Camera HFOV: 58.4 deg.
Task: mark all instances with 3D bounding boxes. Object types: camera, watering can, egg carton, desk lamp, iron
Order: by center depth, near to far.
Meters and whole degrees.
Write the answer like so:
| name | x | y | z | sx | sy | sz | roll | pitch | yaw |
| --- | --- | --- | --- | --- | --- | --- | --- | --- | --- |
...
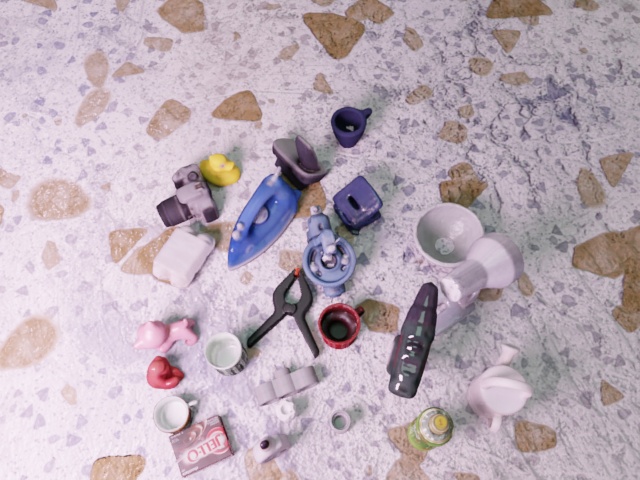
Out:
| name | x | y | z | sx | sy | sz | roll | pitch | yaw |
| --- | --- | --- | --- | --- | --- | --- | --- | --- | --- |
| watering can | 0.369 | 0.299 | 1.164 | 0.101 | 0.194 | 0.173 | -6 | 66 | -1 |
| desk lamp | 0.320 | 0.096 | 1.242 | 0.203 | 0.213 | 0.117 | -34 | 70 | -13 |
| iron | -0.151 | -0.054 | 1.356 | 0.118 | 0.141 | 0.258 | 28 | 70 | 13 |
| egg carton | -0.322 | 0.039 | 1.357 | 0.107 | 0.069 | 0.150 | 25 | 69 | 11 |
| camera | -0.335 | -0.102 | 1.402 | 0.137 | 0.101 | 0.143 | -26 | 68 | -10 |

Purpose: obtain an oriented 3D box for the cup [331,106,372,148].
| name | x | y | z | sx | sy | sz | roll | pitch | yaw |
| --- | --- | --- | --- | --- | --- | --- | --- | --- | --- |
| cup | 0.083 | -0.289 | 1.479 | 0.118 | 0.095 | 0.091 | -33 | 70 | -13 |

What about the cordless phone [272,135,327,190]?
| name | x | y | z | sx | sy | sz | roll | pitch | yaw |
| --- | --- | --- | --- | --- | --- | --- | --- | --- | --- |
| cordless phone | -0.054 | -0.221 | 1.402 | 0.147 | 0.185 | 0.094 | 42 | 74 | 17 |

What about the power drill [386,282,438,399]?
| name | x | y | z | sx | sy | sz | roll | pitch | yaw |
| --- | --- | --- | --- | --- | --- | --- | --- | --- | --- |
| power drill | 0.191 | 0.220 | 1.194 | 0.075 | 0.208 | 0.230 | 15 | 68 | 8 |

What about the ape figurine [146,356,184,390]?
| name | x | y | z | sx | sy | sz | roll | pitch | yaw |
| --- | --- | --- | --- | --- | --- | --- | --- | --- | --- |
| ape figurine | -0.344 | 0.285 | 1.238 | 0.076 | 0.092 | 0.077 | -18 | 67 | -7 |

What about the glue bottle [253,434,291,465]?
| name | x | y | z | sx | sy | sz | roll | pitch | yaw |
| --- | --- | --- | --- | --- | --- | --- | --- | --- | --- |
| glue bottle | -0.101 | 0.410 | 1.135 | 0.078 | 0.173 | 0.037 | -27 | 68 | -10 |

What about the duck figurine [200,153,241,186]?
| name | x | y | z | sx | sy | sz | roll | pitch | yaw |
| --- | --- | --- | --- | --- | --- | --- | --- | --- | --- |
| duck figurine | -0.257 | -0.188 | 1.446 | 0.104 | 0.086 | 0.077 | 13 | 67 | 7 |

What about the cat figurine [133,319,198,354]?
| name | x | y | z | sx | sy | sz | roll | pitch | yaw |
| --- | --- | --- | --- | --- | --- | --- | --- | --- | --- |
| cat figurine | -0.343 | 0.203 | 1.260 | 0.128 | 0.118 | 0.067 | -18 | 67 | -7 |

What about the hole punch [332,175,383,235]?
| name | x | y | z | sx | sy | sz | roll | pitch | yaw |
| --- | --- | --- | --- | --- | --- | --- | --- | --- | --- |
| hole punch | 0.090 | -0.084 | 1.392 | 0.101 | 0.091 | 0.108 | -31 | 69 | -12 |

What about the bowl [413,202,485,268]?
| name | x | y | z | sx | sy | sz | roll | pitch | yaw |
| --- | --- | --- | --- | --- | --- | --- | --- | --- | --- |
| bowl | 0.301 | -0.001 | 1.361 | 0.167 | 0.075 | 0.167 | 0 | 66 | 1 |

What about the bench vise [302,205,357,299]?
| name | x | y | z | sx | sy | sz | roll | pitch | yaw |
| --- | --- | --- | --- | --- | --- | --- | --- | --- | --- |
| bench vise | 0.001 | 0.010 | 1.282 | 0.121 | 0.220 | 0.207 | -29 | 69 | -11 |
